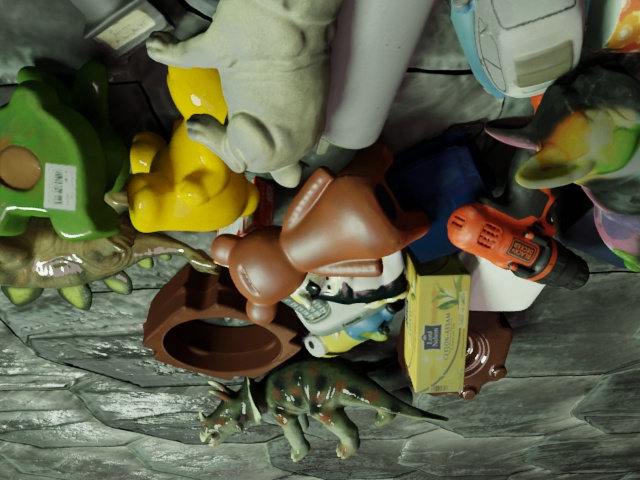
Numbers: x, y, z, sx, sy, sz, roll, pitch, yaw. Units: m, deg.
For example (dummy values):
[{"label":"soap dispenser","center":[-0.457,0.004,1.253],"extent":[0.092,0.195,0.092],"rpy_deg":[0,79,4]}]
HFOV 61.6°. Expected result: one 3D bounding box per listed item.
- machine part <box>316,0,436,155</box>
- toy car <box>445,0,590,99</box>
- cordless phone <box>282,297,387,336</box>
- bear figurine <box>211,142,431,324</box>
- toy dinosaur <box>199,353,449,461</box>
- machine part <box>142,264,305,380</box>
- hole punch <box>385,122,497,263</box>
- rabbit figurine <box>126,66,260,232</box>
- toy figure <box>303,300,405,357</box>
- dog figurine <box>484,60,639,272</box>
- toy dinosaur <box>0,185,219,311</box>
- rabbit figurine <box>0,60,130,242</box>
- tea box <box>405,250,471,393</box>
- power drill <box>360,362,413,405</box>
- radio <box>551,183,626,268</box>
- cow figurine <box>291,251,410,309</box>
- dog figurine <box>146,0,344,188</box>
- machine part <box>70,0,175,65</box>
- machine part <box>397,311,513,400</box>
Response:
[{"label":"machine part","center":[0.041,-0.163,0.451],"extent":[0.079,0.079,0.243],"rpy_deg":[8,139,-11]},{"label":"toy car","center":[0.161,-0.169,0.427],"extent":[0.109,0.103,0.161],"rpy_deg":[-13,138,16]},{"label":"cordless phone","center":[-0.010,0.040,0.703],"extent":[0.146,0.089,0.184],"rpy_deg":[-32,128,33]},{"label":"bear figurine","center":[-0.003,-0.001,0.556],"extent":[0.196,0.132,0.120],"rpy_deg":[-30,95,31]},{"label":"toy dinosaur","center":[-0.011,0.251,0.886],"extent":[0.405,0.131,0.192],"rpy_deg":[-21,107,24]},{"label":"machine part","center":[-0.141,0.123,0.798],"extent":[0.201,0.087,0.201],"rpy_deg":[25,133,-29]},{"label":"hole punch","center":[0.134,-0.047,0.593],"extent":[0.142,0.092,0.115],"rpy_deg":[-22,133,29]},{"label":"rabbit figurine","center":[-0.102,-0.095,0.508],"extent":[0.162,0.122,0.173],"rpy_deg":[8,122,-7]},{"label":"toy figure","center":[0.050,0.124,0.808],"extent":[0.089,0.082,0.180],"rpy_deg":[32,129,-33]},{"label":"dog figurine","center":[0.244,-0.050,0.447],"extent":[0.219,0.108,0.191],"rpy_deg":[2,135,-7]},{"label":"toy dinosaur","center":[-0.356,0.010,0.641],"extent":[0.472,0.105,0.198],"rpy_deg":[8,144,-5]},{"label":"rabbit figurine","center":[-0.239,-0.083,0.503],"extent":[0.121,0.170,0.159],"rpy_deg":[-4,100,0]},{"label":"tea box","center":[0.153,0.106,0.717],"extent":[0.068,0.098,0.169],"rpy_deg":[-3,107,0]},{"label":"power drill","center":[0.102,0.241,0.957],"extent":[0.232,0.086,0.207],"rpy_deg":[28,129,-24]},{"label":"radio","center":[0.369,-0.069,0.581],"extent":[0.131,0.073,0.229],"rpy_deg":[16,137,-19]},{"label":"cow figurine","center":[0.021,0.043,0.639],"extent":[0.167,0.068,0.098],"rpy_deg":[-13,102,-3]},{"label":"dog figurine","center":[-0.011,-0.135,0.385],"extent":[0.191,0.121,0.172],"rpy_deg":[-14,122,45]},{"label":"machine part","center":[-0.187,-0.205,0.426],"extent":[0.084,0.039,0.138],"rpy_deg":[-17,142,32]},{"label":"machine part","center":[0.205,0.161,0.821],"extent":[0.179,0.056,0.179],"rpy_deg":[-1,111,-4]}]
